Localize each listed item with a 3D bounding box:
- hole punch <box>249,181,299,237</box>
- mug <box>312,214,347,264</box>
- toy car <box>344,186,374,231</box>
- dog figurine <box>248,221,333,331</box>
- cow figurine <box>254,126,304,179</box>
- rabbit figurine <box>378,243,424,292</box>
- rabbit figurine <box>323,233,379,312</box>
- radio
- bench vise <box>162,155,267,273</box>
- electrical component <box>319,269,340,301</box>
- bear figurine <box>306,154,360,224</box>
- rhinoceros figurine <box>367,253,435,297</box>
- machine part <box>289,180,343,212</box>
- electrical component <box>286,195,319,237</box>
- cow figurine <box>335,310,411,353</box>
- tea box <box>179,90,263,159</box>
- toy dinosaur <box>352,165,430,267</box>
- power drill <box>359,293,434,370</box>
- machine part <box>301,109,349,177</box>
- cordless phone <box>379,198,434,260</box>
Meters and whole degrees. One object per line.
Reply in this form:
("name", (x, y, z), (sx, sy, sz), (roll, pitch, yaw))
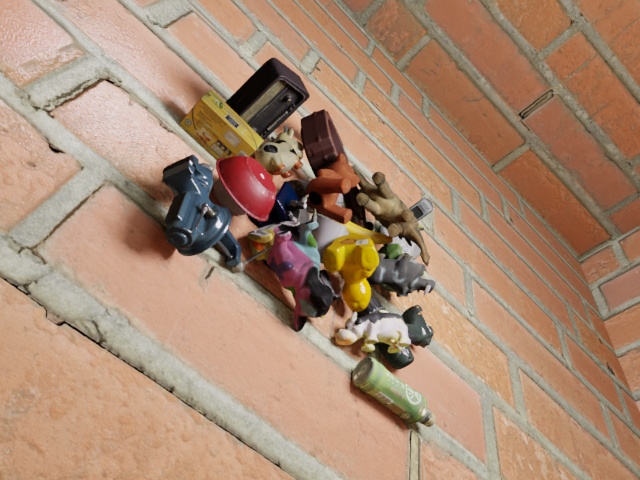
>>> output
("hole punch", (-0.088, -0.063, 1.259), (0.115, 0.092, 0.142), (46, 27, -16))
("mug", (-0.003, -0.004, 1.297), (0.110, 0.107, 0.080), (23, 0, 40))
("toy car", (0.109, -0.100, 1.599), (0.089, 0.053, 0.202), (29, 35, -38))
("dog figurine", (-0.056, 0.076, 1.137), (0.108, 0.192, 0.219), (-21, 104, -41))
("cow figurine", (-0.106, -0.230, 1.424), (0.127, 0.085, 0.195), (59, 31, 1))
("rabbit figurine", (0.214, 0.068, 1.495), (0.159, 0.121, 0.170), (36, 18, -11))
("rabbit figurine", (0.074, 0.078, 1.253), (0.162, 0.122, 0.173), (-99, 179, -77))
("radio", (-0.145, -0.331, 1.334), (0.131, 0.229, 0.073), (15, 46, -52))
("bench vise", (-0.216, -0.035, 1.034), (0.240, 0.129, 0.224), (56, 13, -36))
("electrical component", (-0.014, 0.095, 1.222), (0.075, 0.048, 0.119), (-5, 63, -56))
("bear figurine", (0.053, -0.134, 1.349), (0.196, 0.132, 0.120), (-38, 134, -48))
("rhinoceros figurine", (0.201, 0.089, 1.357), (0.190, 0.073, 0.112), (12, 87, -13))
("machine part", (-0.016, -0.113, 1.416), (0.243, 0.079, 0.079), (2, 55, -52))
("electrical component", (-0.040, -0.053, 1.220), (0.102, 0.045, 0.078), (62, 29, -46))
("cow figurine", (0.115, 0.198, 1.212), (0.167, 0.068, 0.098), (8, 56, -15))
("tea box", (-0.230, -0.252, 1.261), (0.169, 0.098, 0.068), (45, 30, -14))
("toy dinosaur", (0.185, -0.096, 1.527), (0.198, 0.105, 0.472), (40, 15, -55))
("power drill", (0.188, 0.204, 1.346), (0.207, 0.086, 0.232), (12, 45, -54))
("machine part", (0.017, -0.250, 1.537), (0.200, 0.087, 0.201), (57, 20, -46))
("cordless phone", (0.287, -0.030, 1.629), (0.146, 0.184, 0.089), (55, 25, 7))
